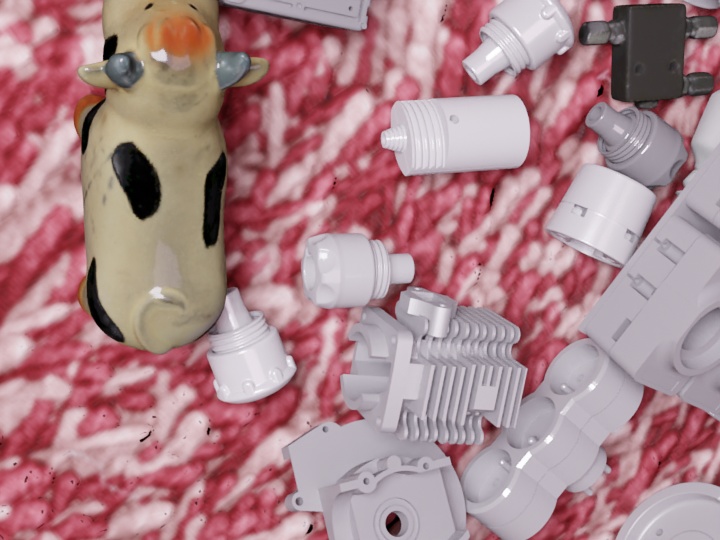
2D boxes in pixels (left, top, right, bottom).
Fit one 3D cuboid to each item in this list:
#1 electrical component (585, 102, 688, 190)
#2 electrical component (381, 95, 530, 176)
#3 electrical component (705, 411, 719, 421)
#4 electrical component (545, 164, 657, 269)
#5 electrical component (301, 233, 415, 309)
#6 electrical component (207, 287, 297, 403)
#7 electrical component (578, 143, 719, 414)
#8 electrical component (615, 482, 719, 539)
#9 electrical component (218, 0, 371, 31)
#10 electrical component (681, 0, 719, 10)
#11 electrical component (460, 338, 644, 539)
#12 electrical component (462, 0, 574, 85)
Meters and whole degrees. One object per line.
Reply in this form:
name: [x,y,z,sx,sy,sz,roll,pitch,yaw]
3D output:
electrical component: [0.166,-0.079,0.660,0.062,0.043,0.043,31,92,-22]
electrical component: [0.052,-0.077,0.619,0.081,0.043,0.043,-6,105,-18]
electrical component: [0.254,0.071,0.723,0.078,0.058,0.057,40,85,-24]
electrical component: [0.149,-0.034,0.660,0.055,0.055,0.047,27,90,-23]
electrical component: [0.000,0.000,0.621,0.062,0.043,0.043,-2,104,-21]
electrical component: [-0.067,0.041,0.608,0.048,0.048,0.062,-23,103,-13]
electrical component: [0.233,-0.008,0.642,0.105,0.060,0.186,23,108,-41]
electrical component: [0.230,0.205,0.724,0.060,0.108,0.108,39,88,-29]
electrical component: [-0.033,-0.162,0.561,0.096,0.061,0.061,5,102,-28]
electrical component: [0.230,-0.194,0.652,0.079,0.044,0.077,27,94,-24]
electrical component: [0.133,0.118,0.693,0.074,0.052,0.138,41,87,-24]
electrical component: [0.088,-0.132,0.619,0.062,0.048,0.048,-39,113,1]
